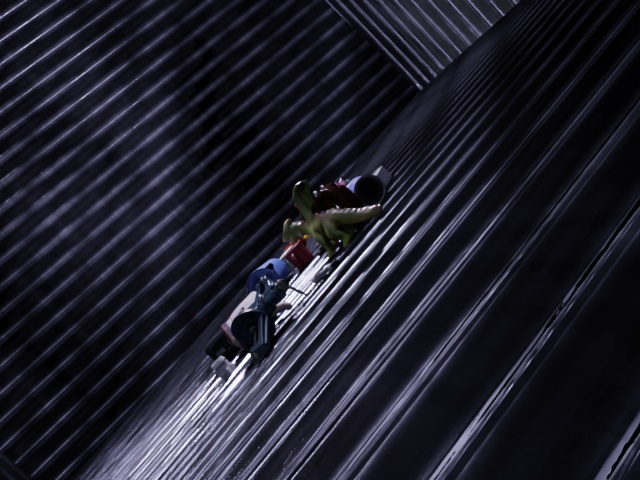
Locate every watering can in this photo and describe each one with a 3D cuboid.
[{"bbox_3d":[-0.196,0.236,1.583,0.226,0.103,0.348,-49,15,-11],"label":"watering can"}]

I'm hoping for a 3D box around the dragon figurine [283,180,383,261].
[{"bbox_3d":[0.005,-0.079,1.573,0.124,0.243,0.403,-45,1,-44],"label":"dragon figurine"}]
